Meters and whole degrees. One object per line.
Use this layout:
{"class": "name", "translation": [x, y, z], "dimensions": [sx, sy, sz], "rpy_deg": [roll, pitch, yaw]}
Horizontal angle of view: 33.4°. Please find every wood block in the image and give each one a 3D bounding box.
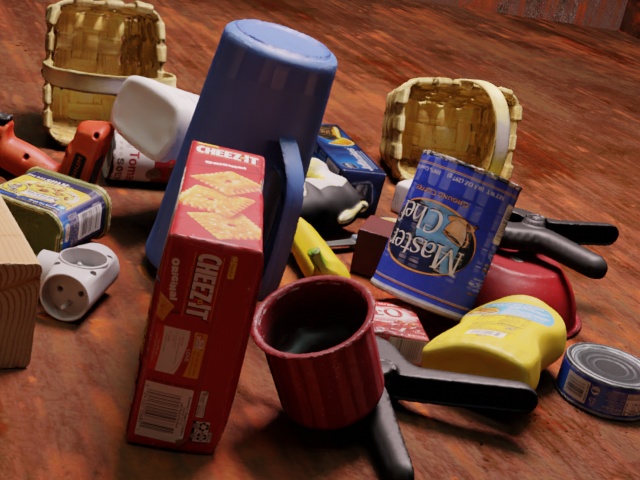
{"class": "wood block", "translation": [-0.297, 0.015, 0.856], "dimensions": [0.090, 0.090, 0.206], "rpy_deg": [1, 23, -30]}

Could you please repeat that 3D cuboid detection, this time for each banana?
{"class": "banana", "translation": [0.000, 0.019, 1.048], "dimensions": [0.037, 0.069, 0.198], "rpy_deg": [-21, 12, -6]}

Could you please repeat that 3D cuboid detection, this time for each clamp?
{"class": "clamp", "translation": [0.233, -0.009, 1.128], "dimensions": [0.172, 0.039, 0.120], "rpy_deg": [21, 21, 23]}
{"class": "clamp", "translation": [0.057, 0.116, 0.858], "dimensions": [0.164, 0.036, 0.210], "rpy_deg": [-16, 31, -36]}

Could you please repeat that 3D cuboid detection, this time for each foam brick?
{"class": "foam brick", "translation": [0.078, 0.014, 1.123], "dimensions": [0.078, 0.051, 0.053], "rpy_deg": [18, 22, 14]}

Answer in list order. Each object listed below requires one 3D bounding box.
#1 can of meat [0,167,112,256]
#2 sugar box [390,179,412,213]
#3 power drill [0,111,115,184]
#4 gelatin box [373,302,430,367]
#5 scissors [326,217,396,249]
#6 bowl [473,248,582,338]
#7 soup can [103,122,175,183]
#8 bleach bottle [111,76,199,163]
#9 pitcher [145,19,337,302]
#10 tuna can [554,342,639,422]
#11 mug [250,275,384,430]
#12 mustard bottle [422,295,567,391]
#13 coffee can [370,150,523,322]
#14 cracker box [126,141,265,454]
{"class": "can of meat", "translation": [-0.266, -0.025, 1.023], "dimensions": [0.102, 0.057, 0.083], "rpy_deg": [18, 23, 16]}
{"class": "sugar box", "translation": [0.182, -0.029, 1.304], "dimensions": [0.093, 0.048, 0.176], "rpy_deg": [-10, 31, -45]}
{"class": "power drill", "translation": [-0.309, -0.118, 1.090], "dimensions": [0.187, 0.185, 0.057], "rpy_deg": [23, 22, 1]}
{"class": "gelatin box", "translation": [0.047, 0.080, 0.963], "dimensions": [0.089, 0.030, 0.073], "rpy_deg": [9, 20, -11]}
{"class": "scissors", "translation": [0.043, -0.005, 1.205], "dimensions": [0.201, 0.016, 0.096], "rpy_deg": [3, 21, -24]}
{"class": "bowl", "translation": [0.200, 0.044, 1.111], "dimensions": [0.162, 0.055, 0.162], "rpy_deg": [10, 20, -4]}
{"class": "soup can", "translation": [-0.197, -0.100, 1.241], "dimensions": [0.102, 0.068, 0.068], "rpy_deg": [3, 22, -21]}
{"class": "bleach bottle", "translation": [-0.101, -0.115, 1.150], "dimensions": [0.103, 0.068, 0.250], "rpy_deg": [36, 18, 33]}
{"class": "pitcher", "translation": [-0.065, -0.070, 0.992], "dimensions": [0.149, 0.243, 0.144], "rpy_deg": [23, 23, 8]}
{"class": "tuna can", "translation": [0.257, 0.126, 0.959], "dimensions": [0.086, 0.034, 0.086], "rpy_deg": [11, 21, -4]}
{"class": "mug", "translation": [-0.007, 0.083, 0.799], "dimensions": [0.117, 0.081, 0.093], "rpy_deg": [16, 45, 37]}
{"class": "mustard bottle", "translation": [0.169, 0.091, 0.962], "dimensions": [0.096, 0.058, 0.191], "rpy_deg": [4, 15, 27]}
{"class": "coffee can", "translation": [0.121, -0.003, 1.030], "dimensions": [0.103, 0.140, 0.103], "rpy_deg": [22, 3, -1]}
{"class": "cracker box", "translation": [-0.088, 0.036, 0.814], "dimensions": [0.072, 0.164, 0.213], "rpy_deg": [12, 21, -6]}
